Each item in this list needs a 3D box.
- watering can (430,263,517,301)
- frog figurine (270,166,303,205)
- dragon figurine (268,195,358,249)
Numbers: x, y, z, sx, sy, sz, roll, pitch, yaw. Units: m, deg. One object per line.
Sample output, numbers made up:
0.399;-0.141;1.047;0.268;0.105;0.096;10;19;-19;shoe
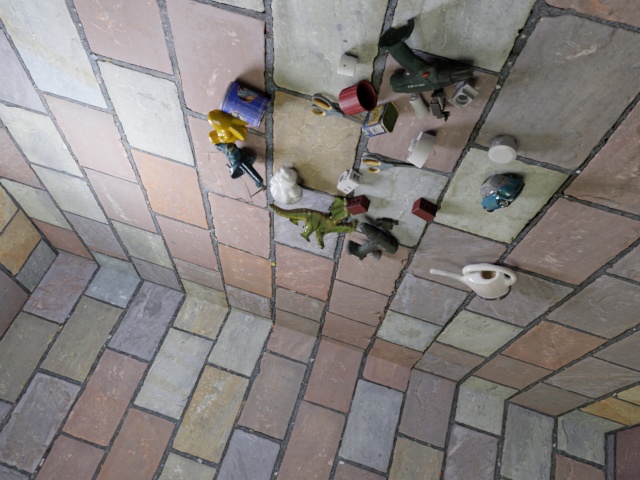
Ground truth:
0.657;0.166;2.165;0.346;0.106;0.220;-4;144;35;watering can
-0.129;-0.210;2.011;0.138;0.124;0.157;38;164;8;frog figurine
0.006;-0.105;2.085;0.240;0.125;0.405;-39;135;17;dragon figurine
